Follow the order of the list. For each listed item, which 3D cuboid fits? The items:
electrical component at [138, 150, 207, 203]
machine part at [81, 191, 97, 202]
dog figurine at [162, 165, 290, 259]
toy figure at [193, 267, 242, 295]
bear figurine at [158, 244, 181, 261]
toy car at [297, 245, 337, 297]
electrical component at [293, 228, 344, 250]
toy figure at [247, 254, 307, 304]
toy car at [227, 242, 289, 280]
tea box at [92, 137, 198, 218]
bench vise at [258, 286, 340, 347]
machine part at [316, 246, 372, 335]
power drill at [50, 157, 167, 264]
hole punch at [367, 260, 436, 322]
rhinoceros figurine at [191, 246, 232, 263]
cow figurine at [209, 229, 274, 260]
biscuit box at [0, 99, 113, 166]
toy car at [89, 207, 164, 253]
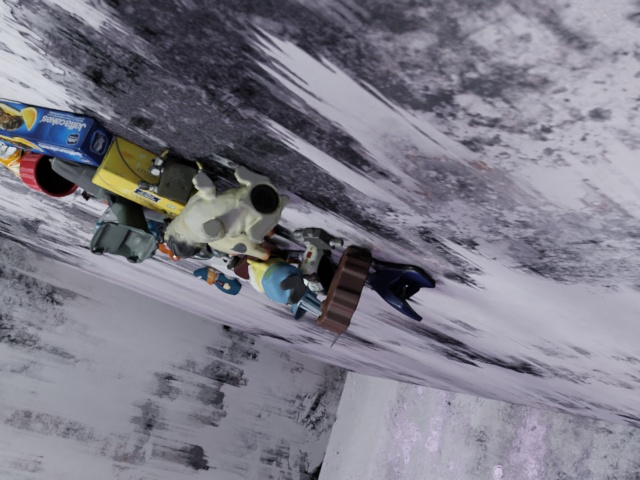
[{"bbox_3d":[-0.234,-0.101,0.872,0.102,0.078,0.045,21,-178,-27],"label":"electrical component"},{"bbox_3d":[-0.450,-0.091,1.174,0.139,0.039,0.084,13,171,8],"label":"machine part"},{"bbox_3d":[-0.158,-0.033,0.884,0.172,0.121,0.190,6,163,-26],"label":"dog figurine"},{"bbox_3d":[-0.322,0.123,1.686,0.154,0.058,0.064,29,155,-20],"label":"toy figure"},{"bbox_3d":[-0.368,-0.008,1.226,0.196,0.120,0.131,8,165,13],"label":"bear figurine"},{"bbox_3d":[-0.003,0.066,1.151,0.056,0.073,0.201,18,164,16],"label":"toy car"},{"bbox_3d":[-0.002,-0.003,1.028,0.094,0.021,0.063,5,158,38],"label":"electrical component"},{"bbox_3d":[-0.082,0.079,1.082,0.089,0.082,0.180,-8,-170,-29],"label":"toy figure"},{"bbox_3d":[-0.142,0.042,1.227,0.089,0.053,0.202,32,145,-14],"label":"toy car"},{"bbox_3d":[-0.294,-0.101,0.933,0.169,0.068,0.098,27,160,-24],"label":"tea box"},{"bbox_3d":[-0.034,0.151,1.342,0.241,0.129,0.223,31,175,16],"label":"bench vise"},{"bbox_3d":[0.047,0.097,1.052,0.056,0.179,0.179,21,163,-1],"label":"machine part"},{"bbox_3d":[-0.376,-0.057,0.976,0.232,0.086,0.207,20,-156,-34],"label":"power drill"},{"bbox_3d":[0.160,0.104,1.099,0.116,0.092,0.142,9,165,38],"label":"hole punch"},{"bbox_3d":[-0.255,0.016,1.251,0.112,0.073,0.190,27,161,-25],"label":"rhinoceros figurine"},{"bbox_3d":[-0.203,-0.014,1.091,0.195,0.085,0.127,7,166,39],"label":"cow figurine"},{"bbox_3d":[-0.439,-0.173,0.863,0.203,0.059,0.062,13,163,15],"label":"biscuit box"},{"bbox_3d":[-0.392,-0.032,1.104,0.162,0.102,0.109,0,-164,14],"label":"toy car"}]
